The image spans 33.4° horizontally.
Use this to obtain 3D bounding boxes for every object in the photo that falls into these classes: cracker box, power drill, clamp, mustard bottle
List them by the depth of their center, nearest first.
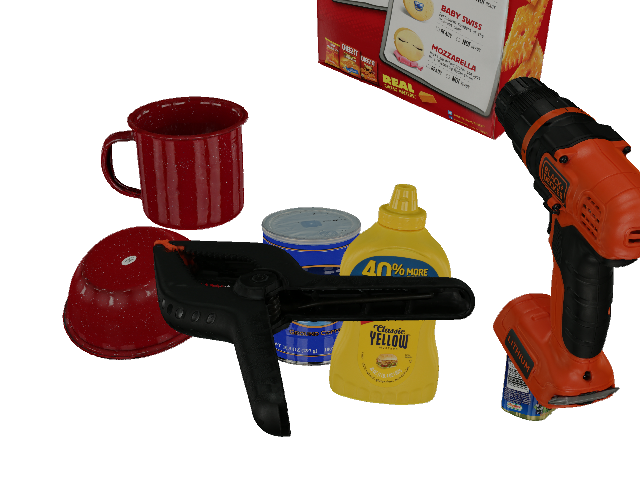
[{"bbox_3d":[-0.024,0.036,0.647,0.164,0.036,0.210,-22,31,-32],"label":"clamp"},{"bbox_3d":[0.157,0.002,0.711,0.057,0.188,0.184,-9,35,-10],"label":"power drill"},{"bbox_3d":[0.079,-0.197,0.740,0.164,0.214,0.072,28,51,28],"label":"cracker box"},{"bbox_3d":[0.063,0.045,0.925,0.096,0.192,0.058,6,17,2],"label":"mustard bottle"}]

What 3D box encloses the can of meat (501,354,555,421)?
[{"bbox_3d":[0.241,0.144,1.184,0.058,0.084,0.101,12,16,30],"label":"can of meat"}]

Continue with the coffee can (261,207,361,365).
[{"bbox_3d":[-0.010,0.047,1.125,0.103,0.140,0.103,0,20,0],"label":"coffee can"}]

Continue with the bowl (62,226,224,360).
[{"bbox_3d":[-0.174,0.036,1.013,0.162,0.055,0.162,-8,41,7],"label":"bowl"}]

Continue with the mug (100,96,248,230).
[{"bbox_3d":[-0.114,-0.060,0.840,0.117,0.081,0.093,-2,27,-3],"label":"mug"}]
